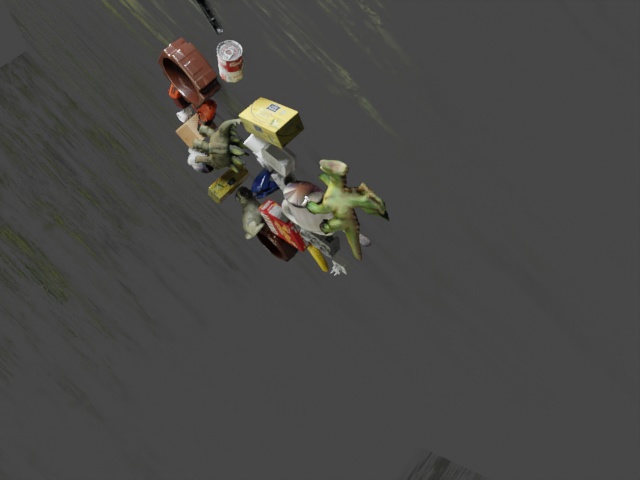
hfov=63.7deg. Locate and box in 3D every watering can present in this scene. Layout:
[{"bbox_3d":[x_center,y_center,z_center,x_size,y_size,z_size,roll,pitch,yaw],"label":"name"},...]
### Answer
[{"bbox_3d":[0.005,-0.087,1.726,0.349,0.106,0.219,17,149,30],"label":"watering can"}]

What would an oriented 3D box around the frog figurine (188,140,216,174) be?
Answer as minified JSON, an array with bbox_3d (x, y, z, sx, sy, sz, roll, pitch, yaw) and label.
[{"bbox_3d":[-0.506,-0.358,2.188,0.161,0.139,0.119,34,142,28],"label":"frog figurine"}]

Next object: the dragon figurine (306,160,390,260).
[{"bbox_3d":[0.100,-0.082,1.525,0.243,0.124,0.404,4,138,51],"label":"dragon figurine"}]
